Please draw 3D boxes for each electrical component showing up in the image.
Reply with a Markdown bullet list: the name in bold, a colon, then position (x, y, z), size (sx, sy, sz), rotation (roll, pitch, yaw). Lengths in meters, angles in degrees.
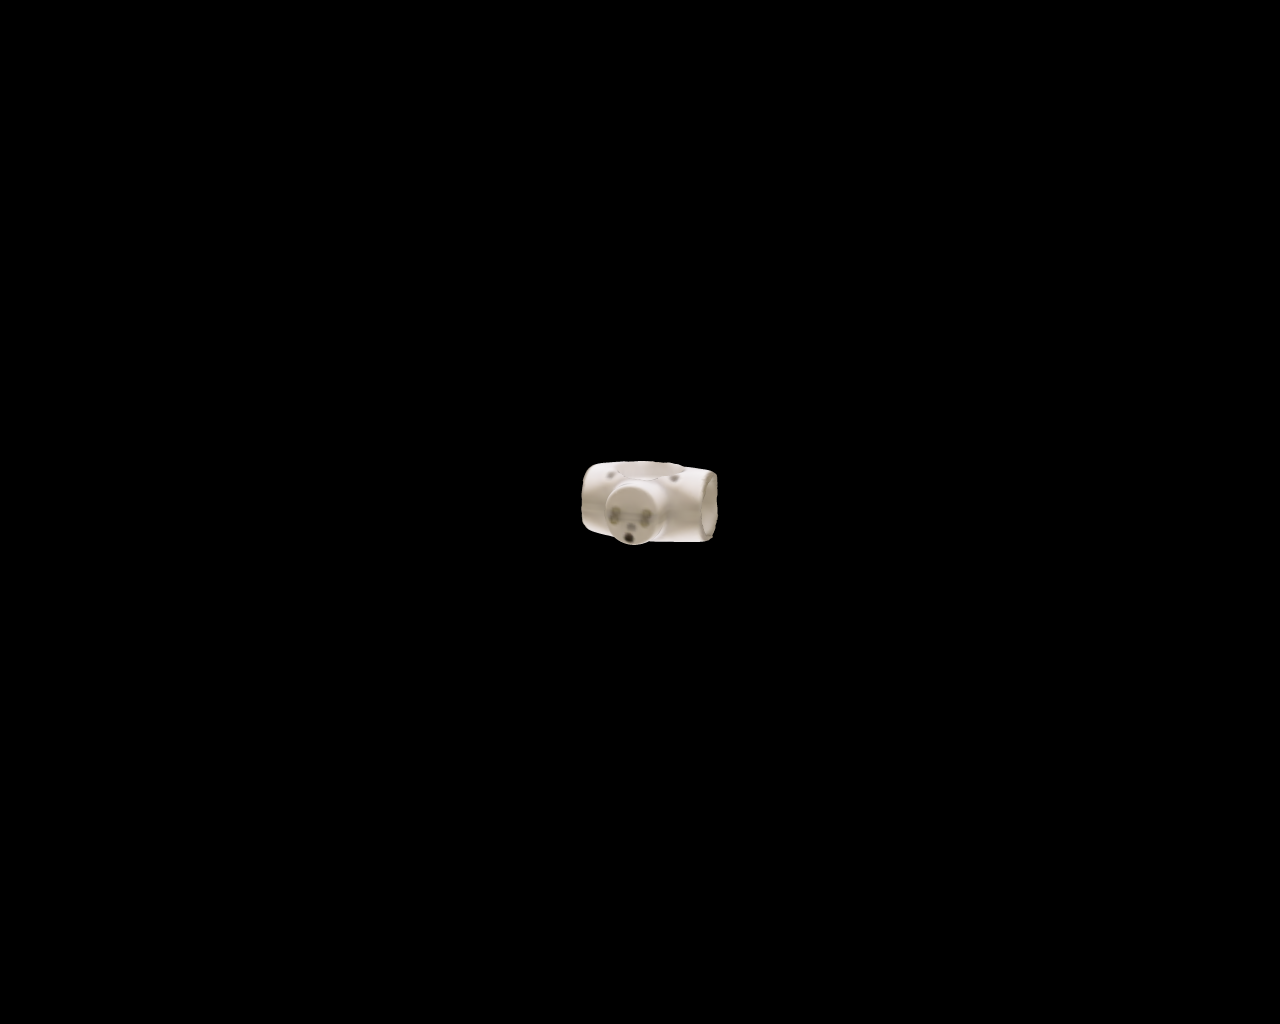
- **electrical component**: position (0.001, -0.003, 0.650), size (0.077, 0.044, 0.079), rotation (5, 16, 18)
